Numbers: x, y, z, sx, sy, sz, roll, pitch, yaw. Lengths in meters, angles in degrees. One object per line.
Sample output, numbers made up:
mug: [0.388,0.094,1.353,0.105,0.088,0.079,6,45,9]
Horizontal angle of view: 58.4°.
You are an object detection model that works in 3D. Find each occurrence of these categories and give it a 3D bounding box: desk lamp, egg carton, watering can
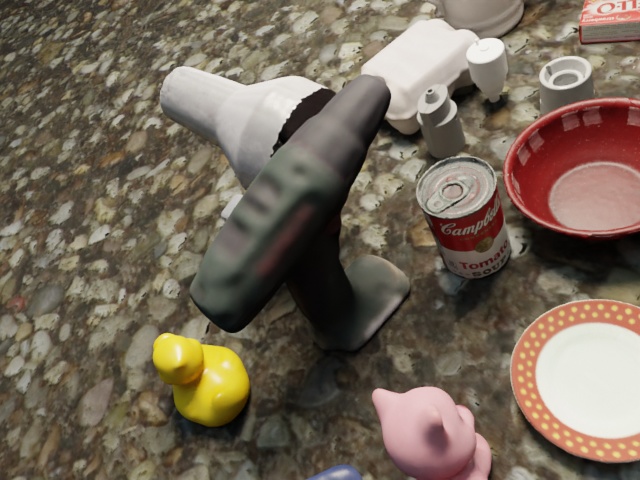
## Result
desk lamp: [-0.060,-0.083,0.593,0.202,0.214,0.118,20,66,37]
egg carton: [0.120,-0.200,0.690,0.150,0.070,0.107,-41,48,-7]
watering can: [0.189,-0.351,0.686,0.173,0.195,0.100,-29,48,4]

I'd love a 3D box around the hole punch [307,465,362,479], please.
hole punch: [0.009,0.228,0.404,0.108,0.091,0.101,-31,47,3]

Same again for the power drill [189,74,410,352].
power drill: [0.005,0.002,0.499,0.230,0.209,0.075,-47,49,-12]

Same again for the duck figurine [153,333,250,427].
duck figurine: [-0.122,0.127,0.551,0.077,0.086,0.104,-48,49,-13]

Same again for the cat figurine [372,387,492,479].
cat figurine: [0.088,0.158,0.398,0.067,0.118,0.127,-29,48,4]
